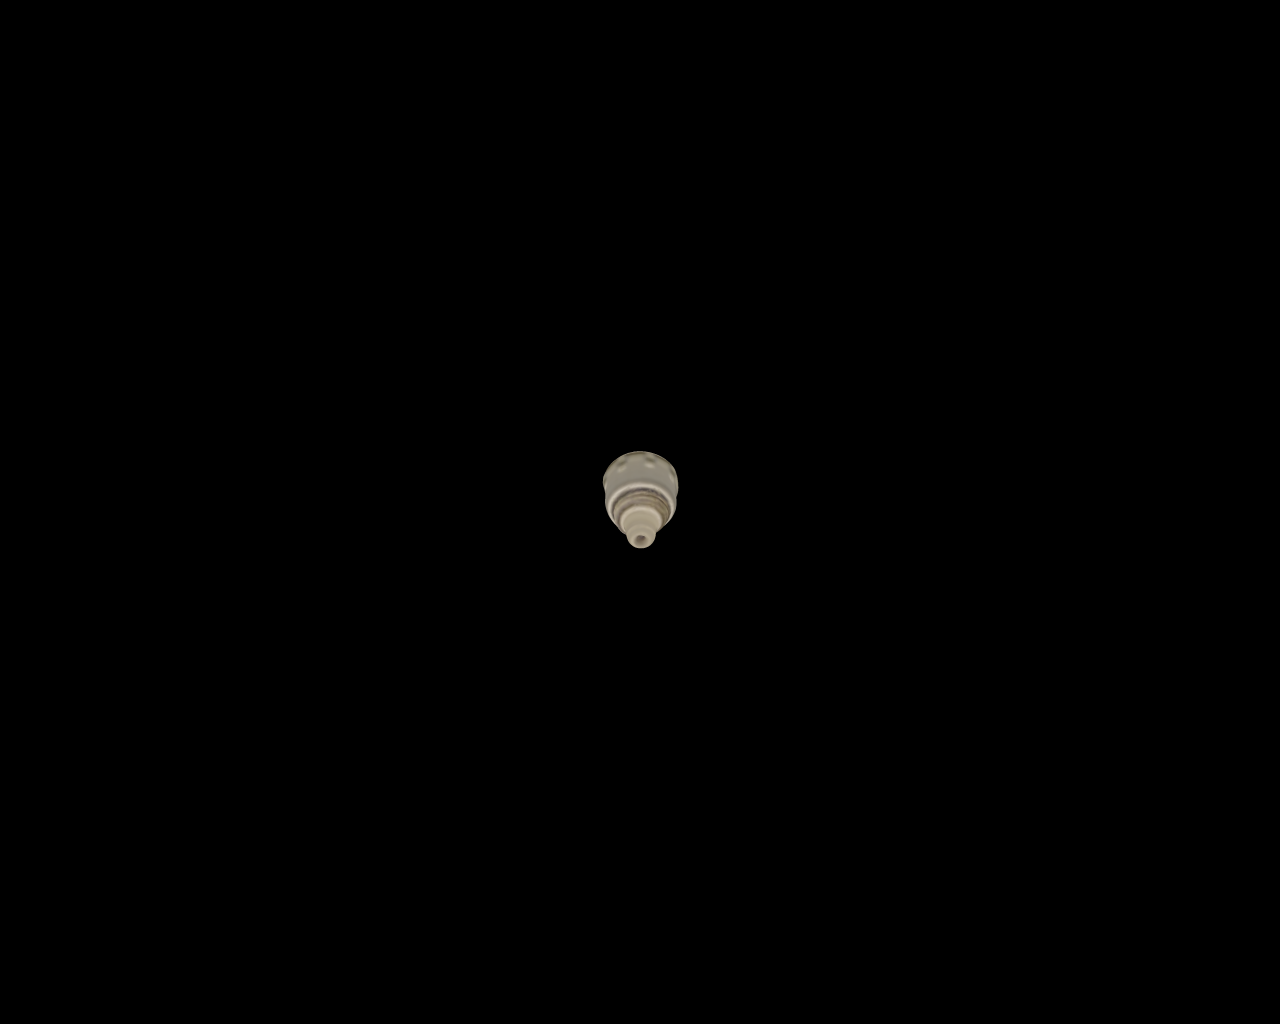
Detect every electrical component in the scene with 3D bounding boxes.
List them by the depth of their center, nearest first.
[{"bbox_3d":[0.001,-0.003,0.650,0.048,0.048,0.062,0,41,0],"label":"electrical component"}]
